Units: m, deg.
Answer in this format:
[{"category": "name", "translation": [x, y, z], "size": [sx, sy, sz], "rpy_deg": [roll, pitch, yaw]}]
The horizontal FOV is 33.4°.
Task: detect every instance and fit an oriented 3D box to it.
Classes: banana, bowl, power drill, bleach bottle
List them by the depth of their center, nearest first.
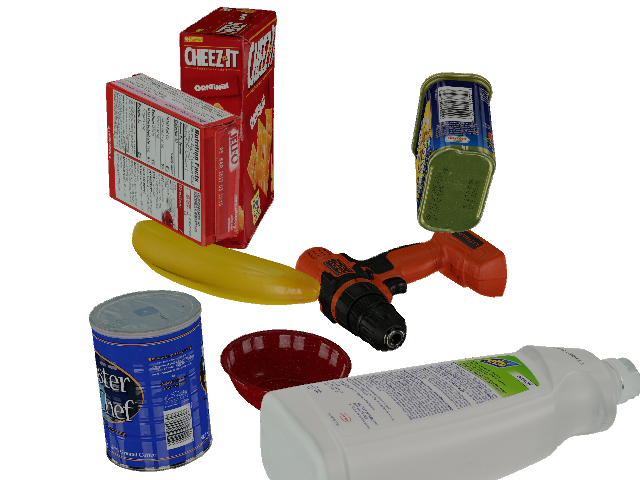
[{"category": "bleach bottle", "translation": [0.095, 0.112, 0.659], "size": [0.250, 0.068, 0.103], "rpy_deg": [-8, 23, -23]}, {"category": "banana", "translation": [-0.089, 0.013, 0.825], "size": [0.069, 0.037, 0.198], "rpy_deg": [-18, 29, -40]}, {"category": "power drill", "translation": [0.089, 0.042, 1.068], "size": [0.187, 0.057, 0.185], "rpy_deg": [-12, 28, -23]}, {"category": "bowl", "translation": [-0.043, 0.170, 1.320], "size": [0.162, 0.055, 0.162], "rpy_deg": [3, 23, -1]}]

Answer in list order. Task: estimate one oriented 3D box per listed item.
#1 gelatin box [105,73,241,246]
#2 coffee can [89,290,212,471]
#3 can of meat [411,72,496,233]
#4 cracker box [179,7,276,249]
[{"category": "gelatin box", "translation": [-0.083, -0.047, 0.604], "size": [0.089, 0.073, 0.030], "rpy_deg": [26, 35, 35]}, {"category": "coffee can", "translation": [-0.158, 0.130, 1.003], "size": [0.103, 0.140, 0.103], "rpy_deg": [-3, 18, 1]}, {"category": "can of meat", "translation": [0.106, -0.068, 0.850], "size": [0.057, 0.084, 0.102], "rpy_deg": [4, -39, -1]}, {"category": "cracker box", "translation": [-0.089, -0.119, 1.092], "size": [0.072, 0.214, 0.164], "rpy_deg": [5, 21, 7]}]
